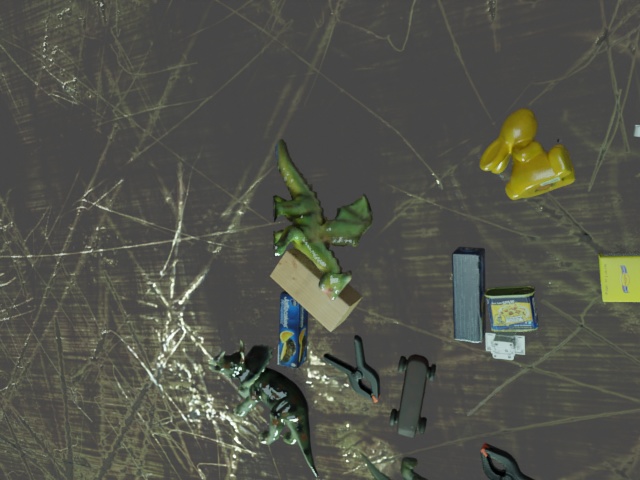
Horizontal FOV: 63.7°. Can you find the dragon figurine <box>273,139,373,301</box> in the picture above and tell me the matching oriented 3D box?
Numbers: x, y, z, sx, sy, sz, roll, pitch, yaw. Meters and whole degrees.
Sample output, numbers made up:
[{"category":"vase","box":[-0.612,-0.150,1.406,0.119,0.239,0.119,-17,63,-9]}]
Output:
[{"category":"dragon figurine","box":[0.004,-0.062,1.231,0.243,0.417,0.120,1,-19,-2]}]
